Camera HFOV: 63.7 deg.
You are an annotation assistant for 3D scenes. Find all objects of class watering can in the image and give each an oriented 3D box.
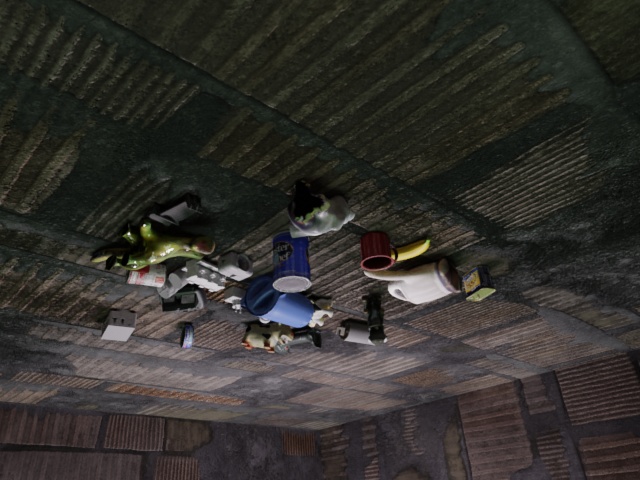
[{"bbox_3d":[0.304,0.125,1.602,0.222,0.106,0.343,-24,146,29],"label":"watering can"}]

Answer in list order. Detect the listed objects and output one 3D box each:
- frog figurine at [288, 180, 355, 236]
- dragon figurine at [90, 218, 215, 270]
[{"bbox_3d":[0.004,-0.062,1.232,0.138,0.123,0.158,17,173,33],"label":"frog figurine"},{"bbox_3d":[-0.424,0.036,1.372,0.241,0.124,0.407,15,162,-41],"label":"dragon figurine"}]
